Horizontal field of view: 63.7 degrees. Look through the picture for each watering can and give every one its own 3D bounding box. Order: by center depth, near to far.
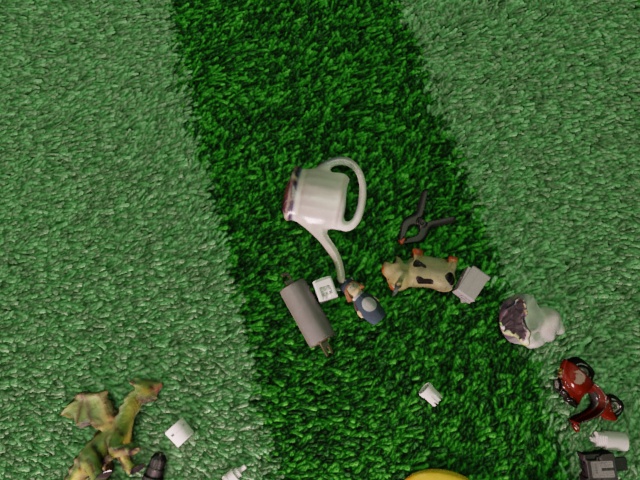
[{"bbox_3d":[0.004,-0.070,1.394,0.224,0.103,0.352,10,76,5],"label":"watering can"}]

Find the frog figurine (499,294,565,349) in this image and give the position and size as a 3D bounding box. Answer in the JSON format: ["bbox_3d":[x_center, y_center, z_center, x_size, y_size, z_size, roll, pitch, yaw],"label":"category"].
[{"bbox_3d":[0.545,0.206,1.326,0.159,0.120,0.140,2,64,-35],"label":"frog figurine"}]

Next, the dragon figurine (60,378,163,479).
[{"bbox_3d":[-0.566,0.497,1.282,0.412,0.120,0.247,-34,61,-9],"label":"dragon figurine"}]
